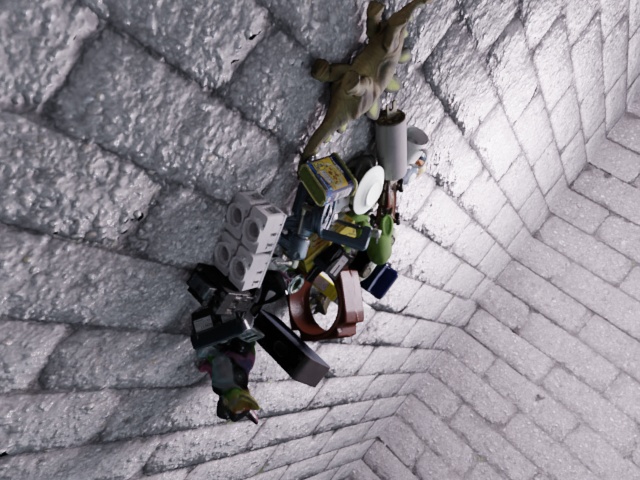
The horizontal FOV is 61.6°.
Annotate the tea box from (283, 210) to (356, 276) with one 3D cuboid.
[{"bbox_3d":[-0.003,-0.004,1.337,0.169,0.098,0.068,-38,147,-18],"label":"tea box"}]

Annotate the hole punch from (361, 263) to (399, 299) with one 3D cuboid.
[{"bbox_3d":[0.162,0.106,1.663,0.142,0.116,0.092,-56,143,2],"label":"hole punch"}]

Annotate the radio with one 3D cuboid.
[{"bbox_3d":[-0.090,0.278,1.403,0.073,0.230,0.131,-52,147,-2],"label":"radio"}]

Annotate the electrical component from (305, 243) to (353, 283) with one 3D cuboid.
[{"bbox_3d":[0.019,0.063,1.295,0.119,0.048,0.074,-49,149,-6],"label":"electrical component"}]

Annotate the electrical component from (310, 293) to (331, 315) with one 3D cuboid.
[{"bbox_3d":[0.001,0.185,1.610,0.102,0.045,0.078,70,35,-59],"label":"electrical component"}]

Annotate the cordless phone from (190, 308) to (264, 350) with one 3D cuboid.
[{"bbox_3d":[-0.217,0.221,1.285,0.147,0.089,0.184,-21,154,3],"label":"cordless phone"}]

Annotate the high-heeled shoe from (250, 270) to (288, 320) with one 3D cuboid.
[{"bbox_3d":[-0.135,0.160,1.291,0.086,0.145,0.248,-26,140,-35],"label":"high-heeled shoe"}]

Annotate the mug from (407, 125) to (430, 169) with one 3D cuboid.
[{"bbox_3d":[0.237,-0.229,1.411,0.081,0.110,0.107,-32,159,-37],"label":"mug"}]

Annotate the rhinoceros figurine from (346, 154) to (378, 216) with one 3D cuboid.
[{"bbox_3d":[0.106,-0.136,1.373,0.112,0.073,0.190,-44,150,-31],"label":"rhinoceros figurine"}]

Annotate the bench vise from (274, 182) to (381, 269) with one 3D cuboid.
[{"bbox_3d":[0.014,-0.024,1.209,0.128,0.241,0.223,44,63,-77],"label":"bench vise"}]

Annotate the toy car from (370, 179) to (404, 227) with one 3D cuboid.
[{"bbox_3d":[0.185,-0.100,1.491,0.089,0.053,0.202,1,141,2],"label":"toy car"}]

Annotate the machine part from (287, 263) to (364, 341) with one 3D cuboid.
[{"bbox_3d":[0.008,0.158,1.397,0.087,0.201,0.201,2,77,-49],"label":"machine part"}]

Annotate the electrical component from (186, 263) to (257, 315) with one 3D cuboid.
[{"bbox_3d":[-0.218,0.107,1.152,0.058,0.115,0.134,-58,151,8],"label":"electrical component"}]

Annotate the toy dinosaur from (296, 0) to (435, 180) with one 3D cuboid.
[{"bbox_3d":[0.078,-0.313,1.100,0.471,0.105,0.198,-46,156,13],"label":"toy dinosaur"}]

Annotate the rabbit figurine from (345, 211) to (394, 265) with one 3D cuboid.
[{"bbox_3d":[0.132,0.003,1.452,0.159,0.170,0.121,-30,145,-30],"label":"rabbit figurine"}]

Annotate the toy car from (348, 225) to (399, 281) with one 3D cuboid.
[{"bbox_3d":[0.154,0.036,1.615,0.201,0.074,0.056,-51,150,1],"label":"toy car"}]

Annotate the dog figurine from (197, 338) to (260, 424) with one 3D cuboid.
[{"bbox_3d":[-0.200,0.347,1.341,0.191,0.219,0.108,-26,145,-35],"label":"dog figurine"}]

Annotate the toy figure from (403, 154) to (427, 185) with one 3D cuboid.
[{"bbox_3d":[0.257,-0.196,1.520,0.154,0.057,0.064,-30,-177,-34],"label":"toy figure"}]

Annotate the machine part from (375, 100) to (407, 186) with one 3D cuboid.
[{"bbox_3d":[0.176,-0.233,1.327,0.079,0.079,0.242,-36,141,-24],"label":"machine part"}]
